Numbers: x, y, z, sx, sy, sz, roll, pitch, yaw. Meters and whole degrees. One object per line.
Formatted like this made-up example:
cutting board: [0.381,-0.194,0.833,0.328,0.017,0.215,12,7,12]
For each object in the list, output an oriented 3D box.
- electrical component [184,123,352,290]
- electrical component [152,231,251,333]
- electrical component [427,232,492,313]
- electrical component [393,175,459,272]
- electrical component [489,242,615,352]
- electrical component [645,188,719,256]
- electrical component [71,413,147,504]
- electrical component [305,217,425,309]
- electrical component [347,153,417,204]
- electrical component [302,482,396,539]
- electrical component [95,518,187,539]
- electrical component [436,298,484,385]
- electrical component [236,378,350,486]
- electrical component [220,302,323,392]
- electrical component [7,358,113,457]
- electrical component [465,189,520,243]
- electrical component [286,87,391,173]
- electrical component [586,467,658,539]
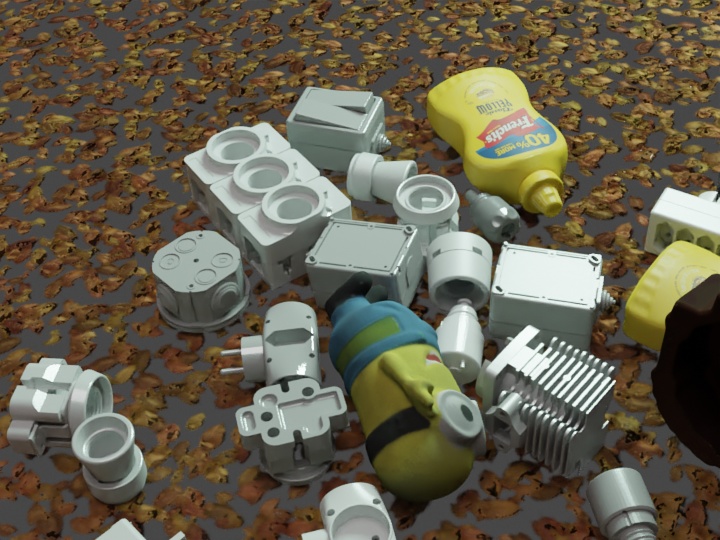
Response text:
electrical component: [-0.083,-0.064,0.972,0.089,0.061,0.150,-27,49,-21]
electrical component: [-0.135,0.010,0.909,0.080,0.051,0.080,-2,45,2]
electrical component: [0.083,0.004,0.896,0.055,0.055,0.047,0,49,5]
electrical component: [0.058,-0.046,0.945,0.058,0.057,0.078,6,46,10]
electrical component: [0.155,0.025,0.863,0.096,0.061,0.061,9,46,12]
electrical component: [0.301,-0.042,0.928,0.083,0.047,0.075,22,51,24]
electrical component: [-0.181,0.138,0.781,0.045,0.055,0.045,-2,45,2]
electrical component: [0.000,0.000,0.906,0.096,0.061,0.061,7,45,22]
electrical component: [0.021,-0.083,0.995,0.055,0.045,0.045,12,47,17]
electrical component: [-0.016,0.191,0.722,0.079,0.044,0.077,-12,45,-7]
electrical component: [-0.154,0.205,0.721,0.081,0.042,0.064,-35,50,-28]
electrical component: [0.079,0.055,0.854,0.040,0.040,0.078,5,46,10]
electrical component: [-0.047,0.120,0.787,0.078,0.057,0.058,-12,45,-8]
electrical component: [-0.071,0.069,0.850,0.079,0.043,0.077,-7,45,-1]
electrical component: [-0.225,0.104,0.818,0.057,0.058,0.078,2,45,10]
electrical component: [0.115,-0.052,0.963,0.035,0.035,0.061,-24,45,-18]
electrical component: [-0.016,-0.136,1.039,0.096,0.061,0.061,11,47,15]
electrical component: [0.182,0.171,0.729,0.040,0.040,0.078,-9,45,-5]
